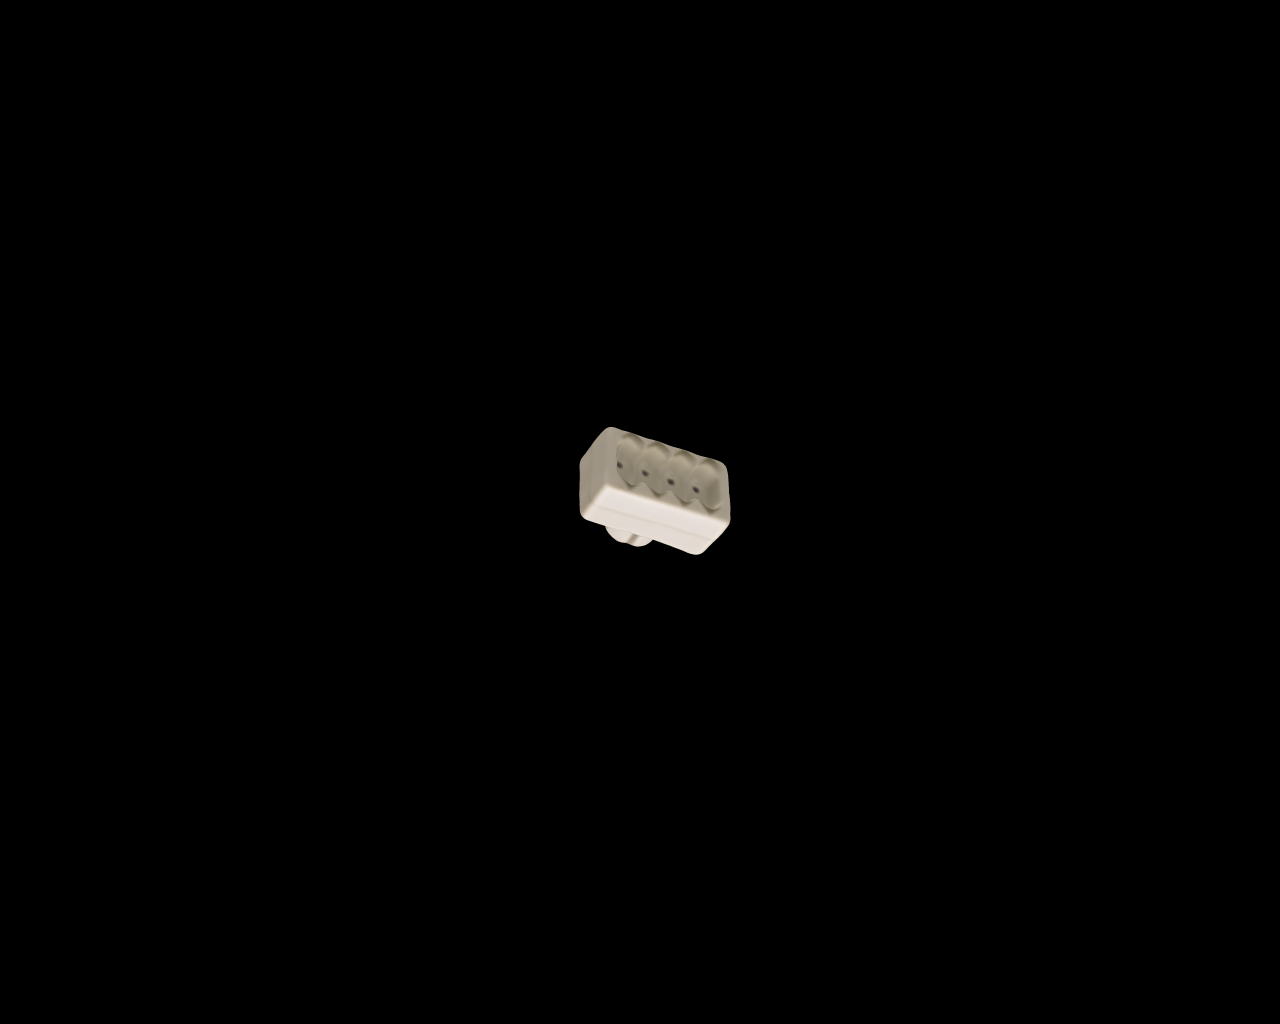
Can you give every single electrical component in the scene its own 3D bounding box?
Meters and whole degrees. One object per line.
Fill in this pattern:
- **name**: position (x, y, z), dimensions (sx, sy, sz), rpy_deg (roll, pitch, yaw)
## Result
- **electrical component**: position (0.001, -0.003, 0.650), dimensions (0.083, 0.047, 0.075), rpy_deg (17, -40, -22)
